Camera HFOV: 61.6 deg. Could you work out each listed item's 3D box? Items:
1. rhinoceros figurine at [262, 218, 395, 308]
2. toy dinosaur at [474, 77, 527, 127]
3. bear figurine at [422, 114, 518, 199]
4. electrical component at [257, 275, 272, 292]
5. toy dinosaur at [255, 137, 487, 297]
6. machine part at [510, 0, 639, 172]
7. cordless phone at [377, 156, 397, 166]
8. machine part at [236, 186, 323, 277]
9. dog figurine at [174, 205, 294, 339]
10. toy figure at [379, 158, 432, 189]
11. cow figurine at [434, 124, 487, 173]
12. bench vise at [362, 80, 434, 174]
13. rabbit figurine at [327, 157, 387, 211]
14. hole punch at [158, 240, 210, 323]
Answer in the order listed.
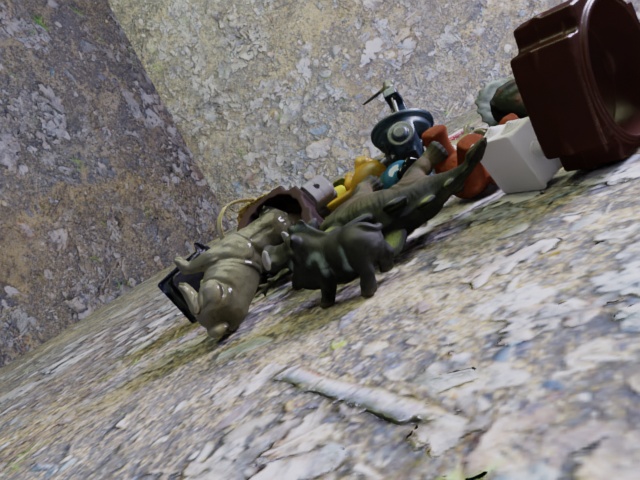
[{"bbox_3d":[0.003,0.024,0.691,0.190,0.112,0.073,-11,27,41],"label":"rhinoceros figurine"},{"bbox_3d":[0.378,-0.249,0.983,0.192,0.131,0.405,-11,10,23],"label":"toy dinosaur"},{"bbox_3d":[0.280,-0.153,0.862,0.196,0.131,0.120,-34,35,-12],"label":"bear figurine"},{"bbox_3d":[-0.120,0.087,1.024,0.094,0.021,0.063,-32,9,-30],"label":"electrical component"},{"bbox_3d":[0.061,-0.019,0.819,0.471,0.105,0.198,-35,5,45],"label":"toy dinosaur"},{"bbox_3d":[0.343,-0.204,0.678,0.201,0.201,0.087,-33,12,-34],"label":"machine part"},{"bbox_3d":[0.189,-0.184,1.233,0.146,0.089,0.184,-35,-14,-40],"label":"cordless phone"},{"bbox_3d":[-0.075,-0.015,1.005,0.179,0.056,0.179,-19,54,28],"label":"machine part"},{"bbox_3d":[-0.109,0.047,0.830,0.190,0.172,0.121,-31,-32,3],"label":"dog figurine"},{"bbox_3d":[0.133,-0.089,0.941,0.082,0.089,0.180,-28,-13,-17],"label":"toy figure"},{"bbox_3d":[0.279,-0.175,1.146,0.195,0.085,0.127,-26,12,31],"label":"cow figurine"},{"bbox_3d":[0.170,-0.200,1.038,0.129,0.240,0.223,-26,-27,26],"label":"bench vise"},{"bbox_3d":[0.089,-0.106,1.093,0.162,0.122,0.173,-46,-6,-8],"label":"rabbit figurine"},{"bbox_3d":[-0.236,0.089,1.041,0.092,0.142,0.116,-24,20,51],"label":"hole punch"}]
